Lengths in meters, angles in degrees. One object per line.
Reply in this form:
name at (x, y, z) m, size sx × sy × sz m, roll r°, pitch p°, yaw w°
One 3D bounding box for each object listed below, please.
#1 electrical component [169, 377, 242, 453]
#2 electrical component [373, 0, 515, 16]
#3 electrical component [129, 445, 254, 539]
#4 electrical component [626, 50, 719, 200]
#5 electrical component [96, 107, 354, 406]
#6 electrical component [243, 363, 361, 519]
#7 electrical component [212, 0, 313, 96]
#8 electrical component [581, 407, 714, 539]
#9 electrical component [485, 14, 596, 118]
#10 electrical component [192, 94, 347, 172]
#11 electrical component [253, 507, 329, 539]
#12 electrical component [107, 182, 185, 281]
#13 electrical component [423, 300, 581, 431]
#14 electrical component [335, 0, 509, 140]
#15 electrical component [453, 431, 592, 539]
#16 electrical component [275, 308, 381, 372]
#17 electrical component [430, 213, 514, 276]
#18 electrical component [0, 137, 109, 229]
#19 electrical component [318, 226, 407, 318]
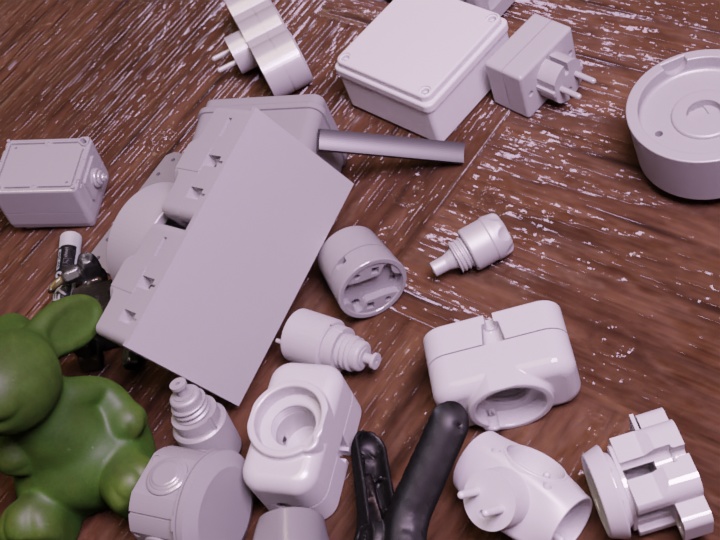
electrical component at (-0.112, 0.107, 0.753) m, size 0.040 × 0.078 × 0.040 m, roll -14°, pitch 36°, yaw 10°
electrical component at (0.069, -0.293, 0.989) m, size 0.186 × 0.060 × 0.105 m, roll 29°, pitch 69°, yaw 34°
electrical component at (-0.110, 0.156, 0.711) m, size 0.051 × 0.080 × 0.080 m, roll 4°, pitch 57°, yaw 28°
electrical component at (0.251, -0.100, 0.780) m, size 0.108 × 0.060 × 0.108 m, roll -10°, pitch 52°, yaw 13°
electrical component at (-0.098, -0.012, 0.781) m, size 0.060 × 0.105 × 0.186 m, roll 15°, pitch 74°, yaw 50°
electrical component at (-0.040, 0.113, 0.729) m, size 0.054 × 0.059 × 0.095 m, roll 2°, pitch 56°, yaw 21°
electrical component at (-0.101, -0.205, 0.991) m, size 0.074 × 0.052 × 0.138 m, roll -27°, pitch 50°, yaw -1°
electrical component at (0.169, 0.127, 0.645) m, size 0.057 × 0.058 × 0.078 m, roll -18°, pitch 52°, yaw 3°
electrical component at (0.153, -0.159, 0.868) m, size 0.077 × 0.047 × 0.065 m, roll 33°, pitch 71°, yaw 35°
electrical component at (-0.075, -0.098, 0.887) m, size 0.113 × 0.078 × 0.057 m, roll 0°, pitch 57°, yaw 20°
electrical component at (-0.059, 0.199, 0.684) m, size 0.079 × 0.043 × 0.077 m, roll -18°, pitch 51°, yaw 17°
electrical component at (-0.146, -0.017, 0.837) m, size 0.060 × 0.108 × 0.108 m, roll 19°, pitch 63°, yaw 38°
electrical component at (0.095, 0.067, 0.718) m, size 0.095 × 0.053 × 0.059 m, roll -15°, pitch 51°, yaw 9°
electrical component at (0.055, -0.176, 0.910) m, size 0.109 × 0.056 × 0.108 m, roll 30°, pitch 69°, yaw 34°
electrical component at (0.090, 0.137, 0.656) m, size 0.077 × 0.079 × 0.044 m, roll 32°, pitch 107°, yaw 35°
electrical component at (-0.021, 0.055, 0.778) m, size 0.078 × 0.040 × 0.040 m, roll 16°, pitch 62°, yaw 29°
electrical component at (0.081, -0.015, 0.796) m, size 0.061 × 0.035 × 0.035 m, roll -29°, pitch 51°, yaw 1°
electrical component at (-0.267, -0.075, 0.954) m, size 0.096 × 0.061 × 0.061 m, roll 0°, pitch 54°, yaw 10°
electrical component at (0.000, 0.000, 0.803) m, size 0.055 × 0.055 × 0.047 m, roll -31°, pitch 47°, yaw -4°
